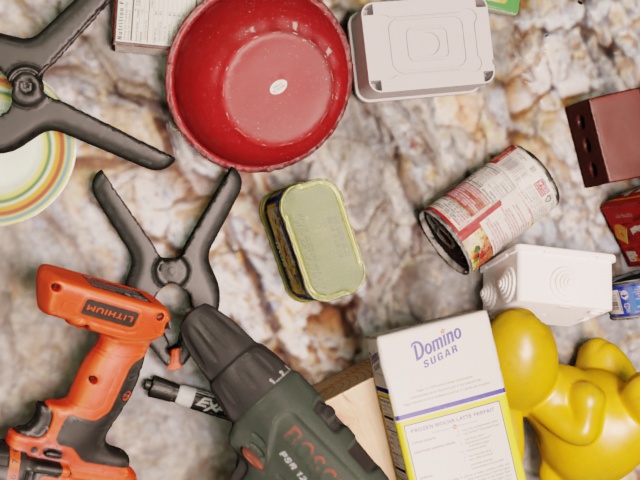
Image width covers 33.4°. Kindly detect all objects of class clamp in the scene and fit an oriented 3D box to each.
[{"bbox_3d":[-0.113,0.018,0.876,0.120,0.039,0.171,-10,96,-4],"label":"clamp"},{"bbox_3d":[-0.220,-0.111,0.836,0.210,0.036,0.164,-18,97,-7],"label":"clamp"}]

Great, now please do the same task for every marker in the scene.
[{"bbox_3d":[-0.088,0.138,0.889,0.121,0.020,0.020,19,85,-10],"label":"marker"}]

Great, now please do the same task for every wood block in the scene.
[{"bbox_3d":[0.074,0.203,0.883,0.090,0.090,0.206,-25,93,-11],"label":"wood block"}]

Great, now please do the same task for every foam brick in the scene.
[{"bbox_3d":[0.259,-0.089,0.945,0.051,0.053,0.078,-15,90,-11],"label":"foam brick"}]

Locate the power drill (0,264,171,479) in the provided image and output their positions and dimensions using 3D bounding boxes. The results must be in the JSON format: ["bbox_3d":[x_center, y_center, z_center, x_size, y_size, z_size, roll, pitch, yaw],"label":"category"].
[{"bbox_3d":[-0.205,0.117,0.808,0.184,0.057,0.188,17,96,-31],"label":"power drill"}]

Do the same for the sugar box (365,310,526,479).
[{"bbox_3d":[0.100,0.149,0.821,0.093,0.048,0.176,-12,87,-12],"label":"sugar box"}]

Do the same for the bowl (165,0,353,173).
[{"bbox_3d":[-0.041,-0.126,0.859,0.162,0.055,0.162,-6,110,-17],"label":"bowl"}]

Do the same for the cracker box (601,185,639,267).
[{"bbox_3d":[0.371,-0.058,0.910,0.213,0.164,0.072,-29,92,-11],"label":"cracker box"}]

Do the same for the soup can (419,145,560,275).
[{"bbox_3d":[0.145,-0.027,0.913,0.102,0.068,0.068,-36,96,-10],"label":"soup can"}]

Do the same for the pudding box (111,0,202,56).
[{"bbox_3d":[-0.114,-0.197,0.882,0.113,0.039,0.090,4,91,-9],"label":"pudding box"}]

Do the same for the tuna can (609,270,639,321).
[{"bbox_3d":[0.292,0.044,0.932,0.086,0.086,0.034,-14,90,-11],"label":"tuna can"}]

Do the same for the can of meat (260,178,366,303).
[{"bbox_3d":[-0.006,0.001,0.875,0.057,0.084,0.102,-19,92,-11],"label":"can of meat"}]
